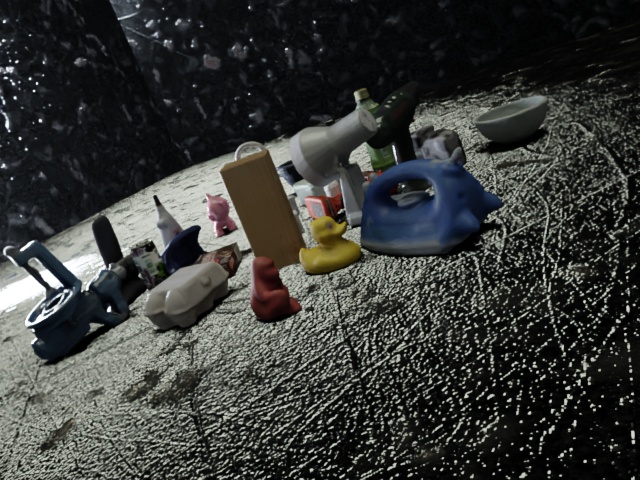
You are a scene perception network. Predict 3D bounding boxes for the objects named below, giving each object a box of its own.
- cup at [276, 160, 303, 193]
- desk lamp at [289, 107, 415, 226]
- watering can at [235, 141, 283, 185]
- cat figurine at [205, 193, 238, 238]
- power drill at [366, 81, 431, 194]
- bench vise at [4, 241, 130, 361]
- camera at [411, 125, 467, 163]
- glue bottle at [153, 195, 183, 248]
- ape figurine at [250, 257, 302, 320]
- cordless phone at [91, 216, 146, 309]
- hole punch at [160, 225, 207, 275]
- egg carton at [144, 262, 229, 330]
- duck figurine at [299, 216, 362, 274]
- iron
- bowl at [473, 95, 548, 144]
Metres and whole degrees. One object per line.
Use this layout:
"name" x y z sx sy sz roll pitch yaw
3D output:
"cup" -0.074 -0.178 1.636 0.117 0.095 0.092 -13 18 27
"desk lamp" 0.063 -0.142 1.133 0.202 0.214 0.118 -11 20 33
"watering can" -0.160 -0.171 1.542 0.101 0.194 0.172 -26 17 -14
"cat figurine" -0.268 -0.075 1.506 0.067 0.118 0.127 -25 17 -11
"power drill" 0.182 -0.212 1.217 0.075 0.209 0.230 -8 21 38
"bench vise" -0.476 0.085 1.070 0.121 0.220 0.208 -12 19 29
"camera" 0.272 -0.221 1.324 0.142 0.101 0.137 -4 24 46
"glue bottle" -0.362 -0.028 1.376 0.037 0.173 0.078 -16 17 17
"ape figurine" -0.075 0.067 0.849 0.076 0.092 0.078 -17 17 16
"cordless phone" -0.461 0.050 1.227 0.094 0.185 0.147 -17 17 14
"hole punch" -0.315 0.025 1.292 0.100 0.091 0.109 -10 20 34
"egg carton" -0.229 0.094 0.998 0.107 0.069 0.150 -12 19 30
"duck figurine" 0.009 0.003 0.961 0.104 0.086 0.077 -17 17 16
"iron" 0.140 -0.060 0.900 0.257 0.141 0.119 -5 23 44
"bowl" 0.438 -0.264 1.302 0.167 0.075 0.167 -20 16 6
